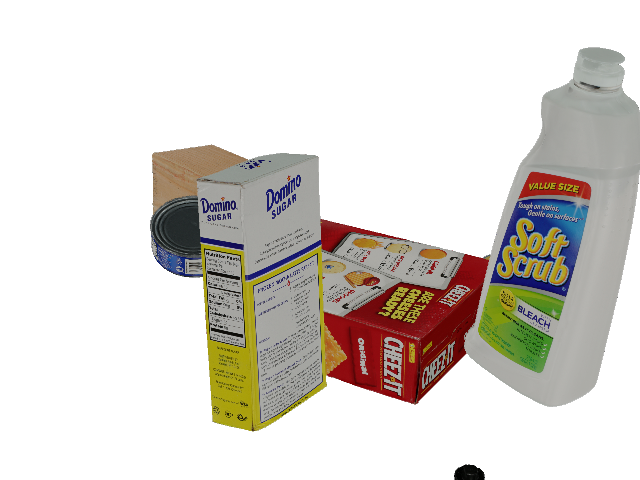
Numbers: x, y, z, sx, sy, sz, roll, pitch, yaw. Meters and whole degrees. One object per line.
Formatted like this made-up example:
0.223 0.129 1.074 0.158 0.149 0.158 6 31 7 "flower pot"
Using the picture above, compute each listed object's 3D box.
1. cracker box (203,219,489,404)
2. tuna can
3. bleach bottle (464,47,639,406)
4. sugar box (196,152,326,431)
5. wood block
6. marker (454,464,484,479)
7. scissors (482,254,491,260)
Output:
0.029 0.055 0.949 0.214 0.072 0.163 15 29 29 "cracker box"
-0.126 -0.004 1.063 0.086 0.086 0.034 3 -45 -3 "tuna can"
0.164 -0.012 0.736 0.067 0.251 0.103 -19 37 -33 "bleach bottle"
-0.039 0.033 0.739 0.048 0.176 0.093 6 18 32 "sugar box"
-0.116 -0.047 1.288 0.090 0.090 0.206 -11 23 -34 "wood block"
0.090 0.188 0.683 0.020 0.121 0.020 1 36 -1 "marker"
0.164 0.056 1.152 0.201 0.016 0.096 -9 40 -29 "scissors"
